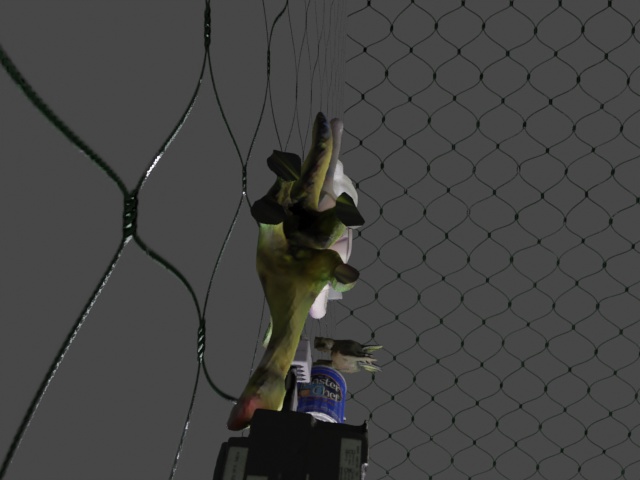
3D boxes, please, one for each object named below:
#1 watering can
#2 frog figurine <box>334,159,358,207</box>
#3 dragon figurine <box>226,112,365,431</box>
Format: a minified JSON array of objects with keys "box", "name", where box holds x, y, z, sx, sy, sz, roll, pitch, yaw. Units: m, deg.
[{"box":[0.003,-0.042,0.832,0.224,0.104,0.348,3,91,-85],"name":"watering can"},{"box":[0.032,-0.121,1.128,0.138,0.123,0.157,-23,130,-64],"name":"frog figurine"},{"box":[-0.038,0.031,0.625,0.420,0.122,0.237,-79,-172,-52],"name":"dragon figurine"}]
